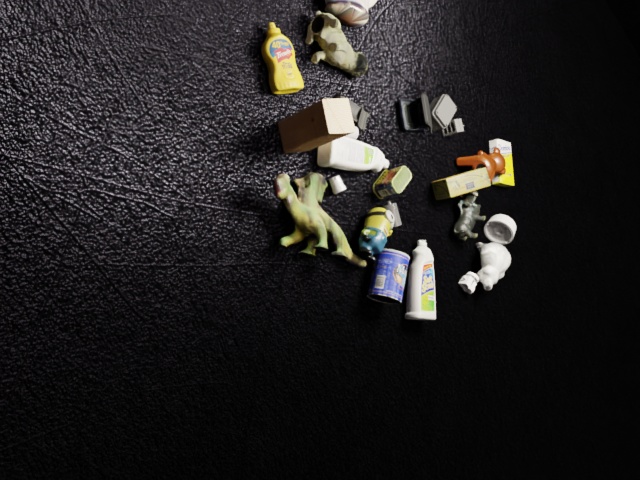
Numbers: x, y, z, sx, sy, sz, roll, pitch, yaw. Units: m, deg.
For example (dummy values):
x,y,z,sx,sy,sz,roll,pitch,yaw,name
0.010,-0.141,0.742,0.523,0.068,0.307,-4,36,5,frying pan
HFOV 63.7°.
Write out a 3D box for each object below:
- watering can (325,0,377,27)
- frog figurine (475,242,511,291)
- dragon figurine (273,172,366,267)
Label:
x,y,z,sx,sy,sz,roll,pitch,yaw,name
0.048,-0.776,1.550,0.347,0.226,0.103,5,-10,-36,watering can
0.605,0.092,1.800,0.122,0.134,0.163,-9,39,23,frog figurine
0.004,-0.071,1.411,0.121,0.246,0.407,-11,-20,35,dragon figurine
